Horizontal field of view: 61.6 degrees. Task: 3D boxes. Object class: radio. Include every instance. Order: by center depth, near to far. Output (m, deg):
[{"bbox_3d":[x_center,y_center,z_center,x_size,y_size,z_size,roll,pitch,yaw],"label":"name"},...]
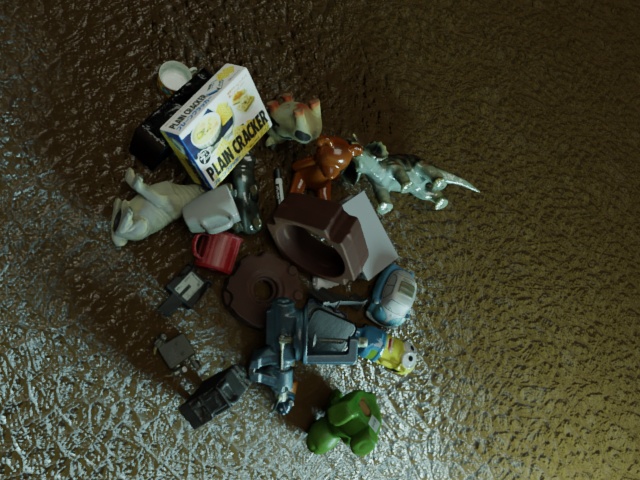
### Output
[{"bbox_3d":[-0.306,-0.264,1.164,0.073,0.131,0.229,42,67,-11],"label":"radio"}]

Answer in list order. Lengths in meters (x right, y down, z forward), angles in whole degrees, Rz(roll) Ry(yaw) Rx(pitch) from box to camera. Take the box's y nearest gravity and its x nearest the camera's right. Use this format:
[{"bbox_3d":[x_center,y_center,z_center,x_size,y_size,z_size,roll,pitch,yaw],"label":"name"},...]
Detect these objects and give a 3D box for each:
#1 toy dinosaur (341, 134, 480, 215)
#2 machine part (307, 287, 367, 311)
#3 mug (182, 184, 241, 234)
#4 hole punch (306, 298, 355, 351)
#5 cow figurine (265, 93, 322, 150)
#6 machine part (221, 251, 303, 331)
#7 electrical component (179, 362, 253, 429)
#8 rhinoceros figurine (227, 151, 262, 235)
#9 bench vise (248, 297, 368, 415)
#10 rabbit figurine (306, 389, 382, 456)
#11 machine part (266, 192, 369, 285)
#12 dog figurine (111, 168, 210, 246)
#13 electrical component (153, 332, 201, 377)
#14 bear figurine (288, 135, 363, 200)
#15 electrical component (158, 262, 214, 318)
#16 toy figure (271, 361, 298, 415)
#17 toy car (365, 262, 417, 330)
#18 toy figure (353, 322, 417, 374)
[{"bbox_3d":[0.212,-0.169,1.361,0.405,0.131,0.192,0,49,-36],"label":"toy dinosaur"},{"bbox_3d":[0.042,0.138,1.240,0.139,0.084,0.039,12,95,-37],"label":"machine part"},{"bbox_3d":[-0.223,-0.049,1.101,0.107,0.080,0.110,-22,51,-2],"label":"mug"},{"bbox_3d":[0.005,0.204,1.224,0.142,0.092,0.115,25,100,-18],"label":"hole punch"},{"bbox_3d":[-0.072,-0.266,1.239,0.085,0.195,0.127,-35,127,-30],"label":"cow figurine"},{"bbox_3d":[-0.127,0.112,1.197,0.179,0.056,0.179,4,77,-20],"label":"machine part"},{"bbox_3d":[-0.214,0.313,1.074,0.134,0.115,0.058,-33,91,19],"label":"electrical component"},{"bbox_3d":[-0.165,-0.105,1.202,0.073,0.112,0.190,-5,94,6],"label":"rhinoceros figurine"},{"bbox_3d":[-0.024,0.229,1.097,0.241,0.129,0.223,2,88,-2],"label":"bench vise"},{"bbox_3d":[0.038,0.390,1.163,0.121,0.170,0.159,48,25,-8],"label":"rabbit figurine"},{"bbox_3d":[-0.002,-0.004,1.176,0.087,0.202,0.200,-55,145,-28],"label":"machine part"},{"bbox_3d":[-0.327,-0.052,1.137,0.190,0.121,0.172,19,105,-35],"label":"dog figurine"},{"bbox_3d":[-0.299,0.234,1.106,0.078,0.045,0.102,-25,89,-23],"label":"electrical component"},{"bbox_3d":[0.011,-0.153,1.234,0.120,0.196,0.132,12,76,-23],"label":"bear figurine"},{"bbox_3d":[-0.290,0.113,1.134,0.075,0.048,0.119,41,67,-9],"label":"electrical component"},{"bbox_3d":[-0.080,0.298,1.171,0.058,0.064,0.154,0,77,-35],"label":"toy figure"},{"bbox_3d":[0.186,0.132,1.295,0.109,0.103,0.161,30,71,-15],"label":"toy car"},{"bbox_3d":[0.145,0.254,1.264,0.180,0.089,0.082,22,77,-7],"label":"toy figure"}]
